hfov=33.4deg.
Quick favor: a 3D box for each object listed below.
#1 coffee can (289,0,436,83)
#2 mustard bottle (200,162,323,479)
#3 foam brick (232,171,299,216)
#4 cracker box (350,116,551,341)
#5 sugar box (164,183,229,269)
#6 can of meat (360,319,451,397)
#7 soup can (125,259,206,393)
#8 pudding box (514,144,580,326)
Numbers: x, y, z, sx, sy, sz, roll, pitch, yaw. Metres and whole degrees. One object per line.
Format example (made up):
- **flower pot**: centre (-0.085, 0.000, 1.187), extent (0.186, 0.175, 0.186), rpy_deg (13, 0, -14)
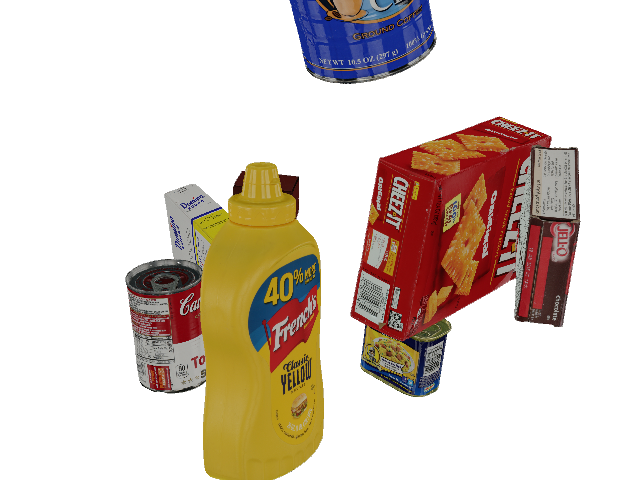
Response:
- **coffee can**: centre (0.022, -0.200, 0.772), extent (0.103, 0.140, 0.103), rpy_deg (-11, 35, 7)
- **mustard bottle**: centre (-0.035, 0.047, 0.659), extent (0.058, 0.192, 0.096), rpy_deg (9, 18, 32)
- **foam brick**: centre (-0.069, -0.052, 1.348), extent (0.078, 0.053, 0.051), rpy_deg (5, 28, 9)
- **cracker box**: centre (0.129, -0.015, 1.019), extent (0.072, 0.164, 0.213), rpy_deg (26, 31, 32)
- **sugar box**: centre (-0.103, 0.019, 1.137), extent (0.048, 0.093, 0.176), rpy_deg (-22, 42, -24)
- **can of meat**: centre (0.095, 0.121, 1.226), extent (0.102, 0.084, 0.057), rpy_deg (27, 33, 37)
- **soup can**: centre (-0.134, 0.077, 0.951), extent (0.068, 0.102, 0.068), rpy_deg (-2, 23, 1)
- **pudding box**: centre (0.166, -0.006, 0.779), extent (0.039, 0.090, 0.113), rpy_deg (6, 33, 6)
